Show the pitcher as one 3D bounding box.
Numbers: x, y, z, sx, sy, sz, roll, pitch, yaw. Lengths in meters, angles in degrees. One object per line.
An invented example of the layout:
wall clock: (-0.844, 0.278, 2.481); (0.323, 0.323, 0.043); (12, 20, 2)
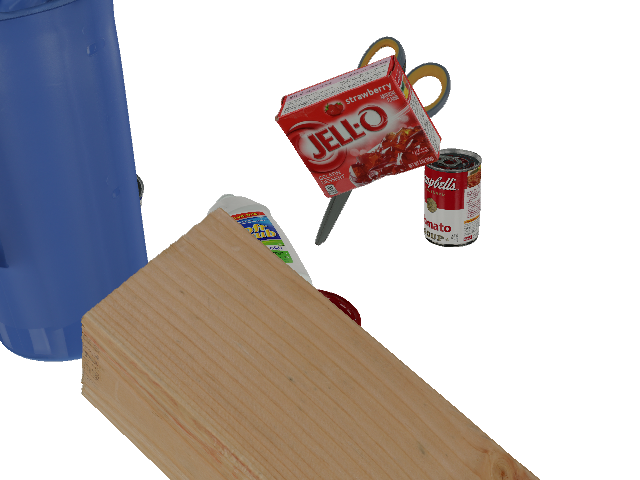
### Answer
pitcher: (-0.186, -0.043, 0.676); (0.149, 0.243, 0.145); (-10, 28, -7)

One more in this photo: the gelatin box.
gelatin box: (0.026, -0.074, 0.713); (0.089, 0.073, 0.030); (-17, 35, 25)

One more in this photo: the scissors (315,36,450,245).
scissors: (0.059, -0.086, 0.960); (0.096, 0.202, 0.016); (8, -11, 12)

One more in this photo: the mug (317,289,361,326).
mug: (-0.020, 0.106, 0.920); (0.093, 0.081, 0.117); (22, 38, 29)

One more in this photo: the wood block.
wood block: (-0.008, 0.095, 0.497); (0.090, 0.206, 0.090); (-42, -17, -31)

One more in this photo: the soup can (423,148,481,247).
soup can: (0.158, -0.052, 1.286); (0.068, 0.102, 0.068); (-2, 26, 1)

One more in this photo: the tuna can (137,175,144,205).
tuna can: (-0.191, -0.034, 0.885); (0.086, 0.034, 0.086); (8, 32, -5)

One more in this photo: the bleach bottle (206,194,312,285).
bleach bottle: (-0.088, 0.011, 1.230); (0.102, 0.068, 0.251); (-7, 28, -16)
